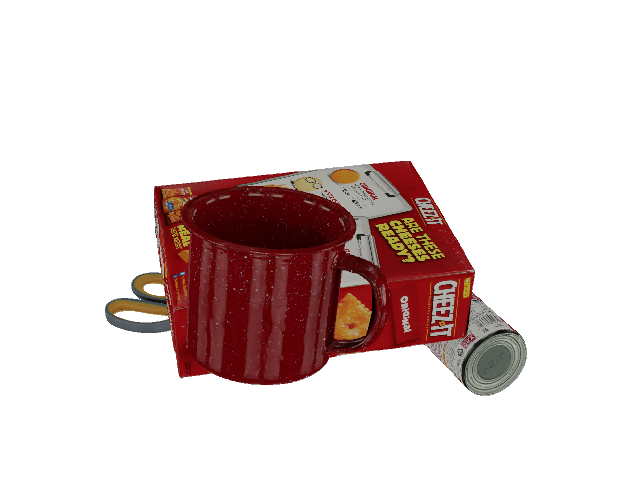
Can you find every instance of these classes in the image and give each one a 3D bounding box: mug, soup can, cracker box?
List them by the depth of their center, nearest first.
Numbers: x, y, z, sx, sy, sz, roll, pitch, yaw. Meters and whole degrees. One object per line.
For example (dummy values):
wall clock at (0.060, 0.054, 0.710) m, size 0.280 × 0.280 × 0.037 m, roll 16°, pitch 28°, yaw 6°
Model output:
mug at (-0.019, 0.027, 0.573) m, size 0.117 × 0.081 × 0.093 m, roll 12°, pitch 24°, yaw 15°
cracker box at (-0.012, 0.017, 0.808) m, size 0.213 × 0.072 × 0.164 m, roll -6°, pitch 35°, yaw -10°
soup can at (0.133, 0.086, 0.971) m, size 0.068 × 0.068 × 0.102 m, roll 0°, pitch 26°, yaw -27°

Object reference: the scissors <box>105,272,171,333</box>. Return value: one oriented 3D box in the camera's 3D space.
scissors at (-0.104, 0.065, 1.029) m, size 0.201 × 0.016 × 0.096 m, roll 3°, pitch 33°, yaw -4°
